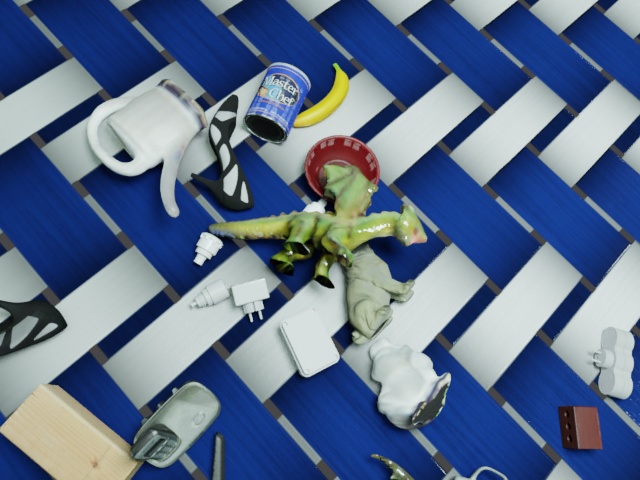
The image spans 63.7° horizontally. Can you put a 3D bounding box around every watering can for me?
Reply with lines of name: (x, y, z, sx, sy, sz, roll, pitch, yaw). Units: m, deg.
watering can: (-0.319, -0.199, 1.033, 0.227, 0.102, 0.351, -42, 64, -17)

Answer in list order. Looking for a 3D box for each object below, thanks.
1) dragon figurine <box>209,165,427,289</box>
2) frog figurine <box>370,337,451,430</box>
dragon figurine: (0.003, -0.051, 1.004, 0.412, 0.119, 0.247, 19, 59, 20)
frog figurine: (0.152, 0.267, 0.968, 0.161, 0.120, 0.138, 29, 75, 40)
